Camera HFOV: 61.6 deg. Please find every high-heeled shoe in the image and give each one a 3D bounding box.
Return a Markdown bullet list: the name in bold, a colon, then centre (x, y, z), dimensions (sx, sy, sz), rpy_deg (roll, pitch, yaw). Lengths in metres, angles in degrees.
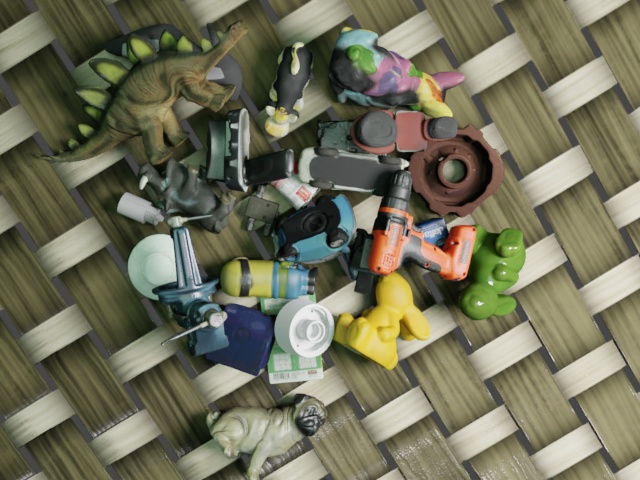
- **high-heeled shoe**: centre (-0.268, -0.320, 1.001), dimensions (0.249, 0.086, 0.145), rpy_deg (-1, 126, 16)

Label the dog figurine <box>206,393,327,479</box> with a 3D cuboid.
- **dog figurine**: centre (-0.102, 0.345, 1.042), dimensions (0.190, 0.121, 0.172), rpy_deg (-45, 98, -12)

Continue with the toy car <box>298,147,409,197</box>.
- **toy car**: centre (0.061, -0.121, 0.959), dimensions (0.202, 0.056, 0.073), rpy_deg (7, 100, -5)

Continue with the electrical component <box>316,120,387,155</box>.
- **electrical component**: centre (0.058, -0.167, 1.012), dimensions (0.134, 0.058, 0.114), rpy_deg (0, 97, -1)

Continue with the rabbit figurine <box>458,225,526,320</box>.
- **rabbit figurine**: centre (0.303, 0.078, 0.998), dimensions (0.121, 0.158, 0.170), rpy_deg (13, 60, 35)

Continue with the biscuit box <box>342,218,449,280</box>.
- **biscuit box**: centre (0.146, 0.015, 1.027), dimensions (0.203, 0.059, 0.062), rpy_deg (-19, 95, 0)

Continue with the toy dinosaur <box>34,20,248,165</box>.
- **toy dinosaur**: centre (-0.318, -0.241, 0.955), dimensions (0.471, 0.105, 0.198), rpy_deg (-36, 107, 18)

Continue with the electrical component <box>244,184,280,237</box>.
- **electrical component**: centre (-0.110, -0.058, 1.034), dimensions (0.063, 0.021, 0.094), rpy_deg (17, 94, -3)

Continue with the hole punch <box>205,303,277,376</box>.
- **hole punch**: centre (-0.145, 0.188, 1.016), dimensions (0.142, 0.092, 0.115), rpy_deg (17, 94, 8)

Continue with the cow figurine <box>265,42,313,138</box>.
- **cow figurine**: centre (-0.056, -0.270, 0.981), dimensions (0.068, 0.098, 0.167), rpy_deg (14, 94, -9)

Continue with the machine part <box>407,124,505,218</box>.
- **machine part**: centre (0.252, -0.131, 1.020), dimensions (0.179, 0.056, 0.179), rpy_deg (0, 95, 0)

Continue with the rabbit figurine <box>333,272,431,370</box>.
- **rabbit figurine**: centre (0.129, 0.148, 1.016), dimensions (0.162, 0.122, 0.173), rpy_deg (26, 75, -6)

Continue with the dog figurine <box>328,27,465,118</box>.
- **dog figurine**: centre (0.139, -0.284, 0.949), dimensions (0.219, 0.191, 0.108), rpy_deg (16, 88, 13)

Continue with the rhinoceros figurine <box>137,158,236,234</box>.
- **rhinoceros figurine**: centre (-0.250, -0.087, 1.009), dimensions (0.190, 0.073, 0.112), rpy_deg (35, 104, -6)

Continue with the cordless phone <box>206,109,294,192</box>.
- **cordless phone**: centre (-0.114, -0.163, 0.942), dimensions (0.088, 0.184, 0.146), rpy_deg (5, 84, -45)

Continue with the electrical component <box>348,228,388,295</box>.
- **electrical component**: centre (0.088, 0.042, 0.974), dimensions (0.075, 0.048, 0.119), rpy_deg (15, 92, -1)

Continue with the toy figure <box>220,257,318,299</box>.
- **toy figure**: centre (-0.096, 0.071, 1.012), dimensions (0.180, 0.089, 0.082), rpy_deg (5, 79, 1)

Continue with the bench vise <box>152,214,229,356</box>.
- **bench vise**: centre (-0.232, 0.076, 0.949), dimensions (0.129, 0.224, 0.240), rpy_deg (-10, 95, -18)

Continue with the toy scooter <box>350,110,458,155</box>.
- **toy scooter**: centre (0.139, -0.188, 0.943), dimensions (0.184, 0.135, 0.075), rpy_deg (-2, 97, -4)

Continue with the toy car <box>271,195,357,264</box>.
- **toy car**: centre (-0.002, -0.003, 0.982), dimensions (0.162, 0.102, 0.109), rpy_deg (-25, 50, 9)
